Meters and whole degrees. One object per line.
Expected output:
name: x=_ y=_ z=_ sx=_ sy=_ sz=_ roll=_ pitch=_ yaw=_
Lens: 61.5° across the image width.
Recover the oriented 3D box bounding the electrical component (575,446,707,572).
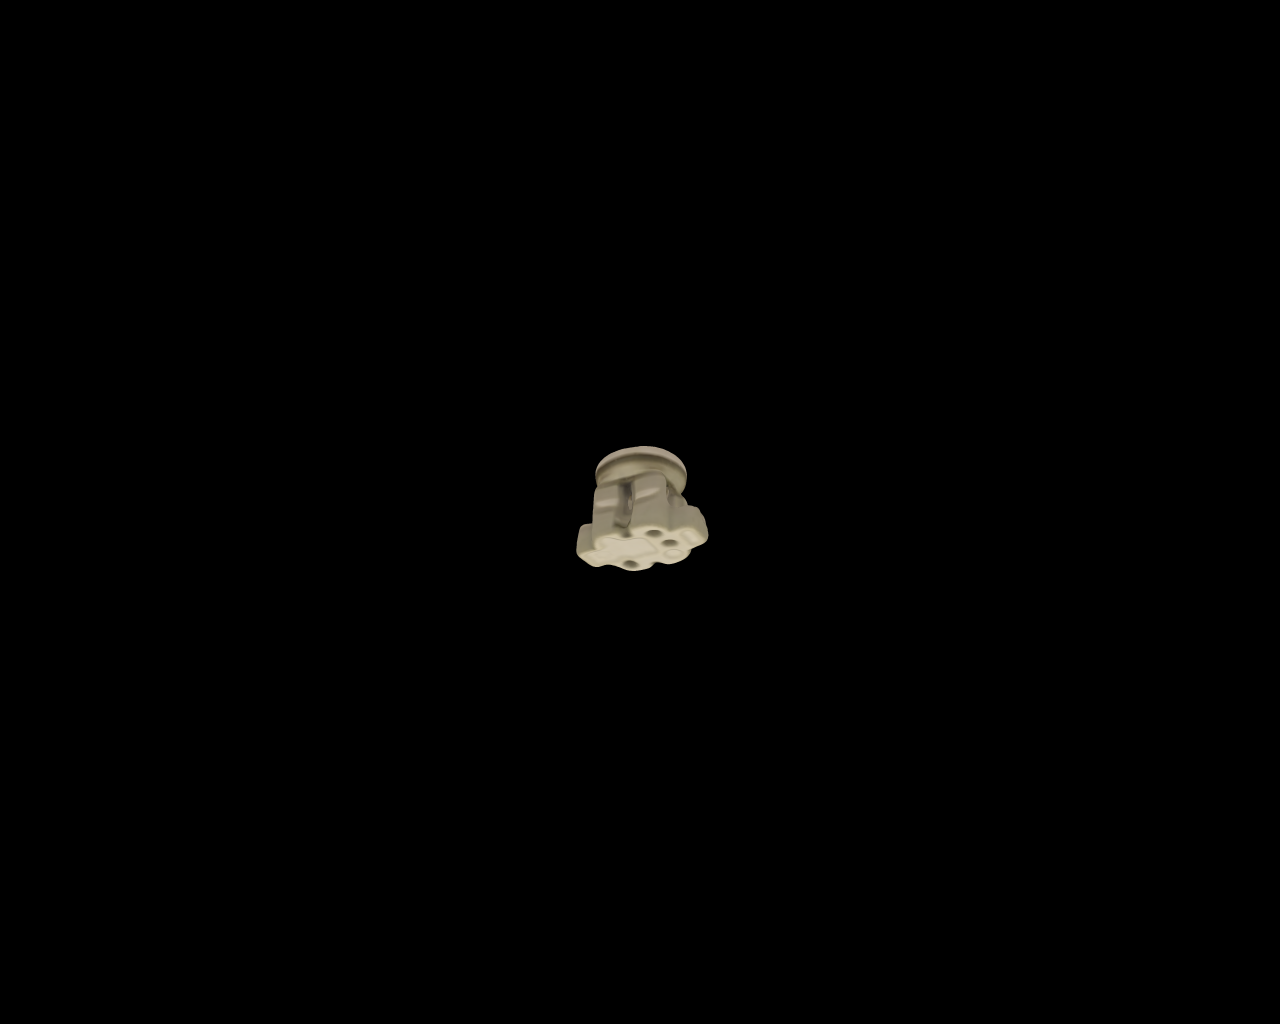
electrical component: x=0.001 y=-0.003 z=0.650 sx=0.078 sy=0.057 sz=0.058 roll=-13 pitch=-32 yaw=22
